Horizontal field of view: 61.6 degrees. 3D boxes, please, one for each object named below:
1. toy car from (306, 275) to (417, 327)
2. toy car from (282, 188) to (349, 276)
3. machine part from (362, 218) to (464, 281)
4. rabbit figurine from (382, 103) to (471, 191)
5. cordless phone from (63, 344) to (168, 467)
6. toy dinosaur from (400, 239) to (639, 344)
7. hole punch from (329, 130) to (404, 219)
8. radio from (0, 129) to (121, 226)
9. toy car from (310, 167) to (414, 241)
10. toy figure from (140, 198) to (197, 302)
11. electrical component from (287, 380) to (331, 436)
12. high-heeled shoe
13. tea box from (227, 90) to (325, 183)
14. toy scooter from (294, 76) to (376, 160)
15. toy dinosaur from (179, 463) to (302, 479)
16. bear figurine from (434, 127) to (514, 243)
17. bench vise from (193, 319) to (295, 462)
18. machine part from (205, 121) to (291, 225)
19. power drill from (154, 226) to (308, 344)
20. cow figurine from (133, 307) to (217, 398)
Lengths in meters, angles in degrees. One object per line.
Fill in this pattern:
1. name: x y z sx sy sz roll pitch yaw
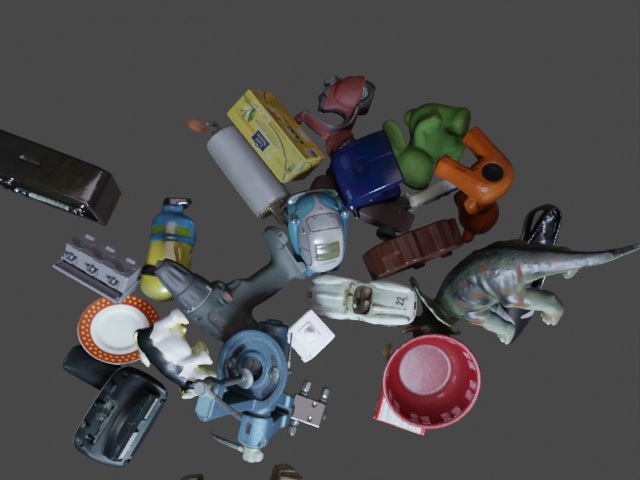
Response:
1. toy car: 0.066 0.103 0.921 0.202 0.056 0.073 3 78 27
2. toy car: -0.002 -0.003 0.932 0.109 0.103 0.161 -8 111 -11
3. machine part: 0.161 0.020 0.938 0.179 0.179 0.056 -18 80 -12
4. rabbit figurine: 0.190 -0.178 1.019 0.159 0.121 0.170 25 66 10
5. cordless phone: -0.354 0.258 0.856 0.184 0.088 0.146 25 71 12
6. toy dinosaur: 0.281 0.071 0.875 0.192 0.404 0.131 22 44 -21
7. hole punch: 0.084 -0.123 0.961 0.116 0.092 0.142 -16 75 -7
8. radio: -0.462 -0.105 0.908 0.230 0.131 0.073 22 73 -1
9. toy car: 0.076 -0.064 1.009 0.202 0.053 0.089 23 64 4
10. toy figure: -0.260 0.017 0.928 0.089 0.082 0.180 -2 79 4
11. electrical component: -0.020 0.289 0.910 0.063 0.021 0.094 21 72 -2
12. high-heeled shoe: 0.383 0.060 0.966 0.086 0.145 0.248 14 71 -2
13. tea box: -0.080 -0.192 0.995 0.068 0.098 0.169 -43 80 24
14. toy scooter: 0.025 -0.249 1.048 0.135 0.075 0.184 19 77 -1
15. toy dinosaur: -0.165 0.458 0.802 0.472 0.105 0.198 -6 78 -5
16. bear figurine: 0.280 -0.089 0.981 0.120 0.195 0.132 -44 73 -12
17. bench vise: -0.115 0.228 0.797 0.129 0.240 0.223 20 90 23
18. machine part: -0.131 -0.125 0.988 0.079 0.079 0.243 -35 80 -15
19. power drill: -0.131 0.067 0.895 0.207 0.086 0.231 -46 112 -29
20. cow figurine: -0.226 0.200 0.872 0.098 0.068 0.167 -31 96 -16
